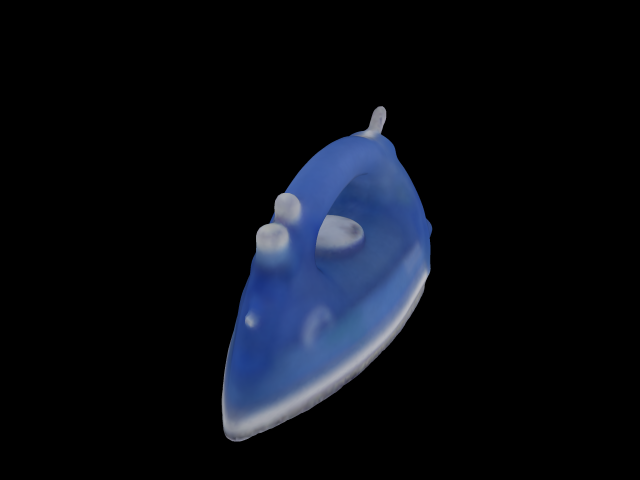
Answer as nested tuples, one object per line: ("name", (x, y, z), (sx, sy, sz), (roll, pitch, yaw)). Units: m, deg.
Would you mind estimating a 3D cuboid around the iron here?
("iron", (0.004, 0.001, 0.400), (0.118, 0.141, 0.259), (11, 29, 21))
